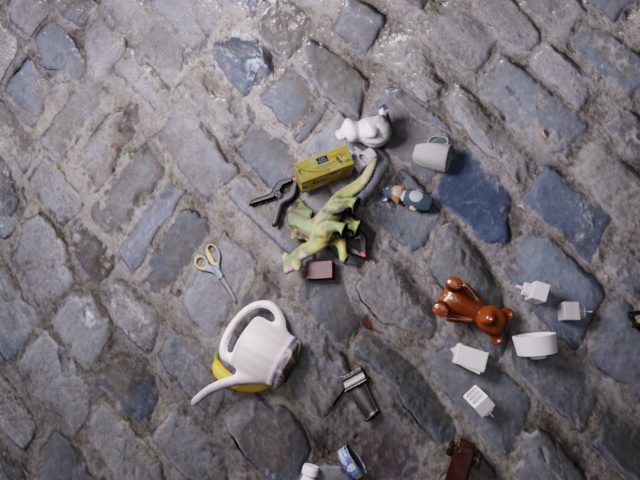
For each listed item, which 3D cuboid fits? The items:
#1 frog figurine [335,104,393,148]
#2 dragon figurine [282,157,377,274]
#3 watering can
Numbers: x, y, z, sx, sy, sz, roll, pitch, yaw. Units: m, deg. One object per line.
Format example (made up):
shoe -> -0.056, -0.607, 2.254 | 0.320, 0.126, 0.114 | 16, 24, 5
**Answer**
frog figurine -> 0.134, -0.322, 1.545 | 0.161, 0.137, 0.122 | -29, 102, -17
dragon figurine -> 0.005, -0.076, 1.506 | 0.417, 0.243, 0.120 | -67, 149, -20
watering can -> -0.190, 0.342, 1.438 | 0.352, 0.225, 0.102 | -61, 166, -17
